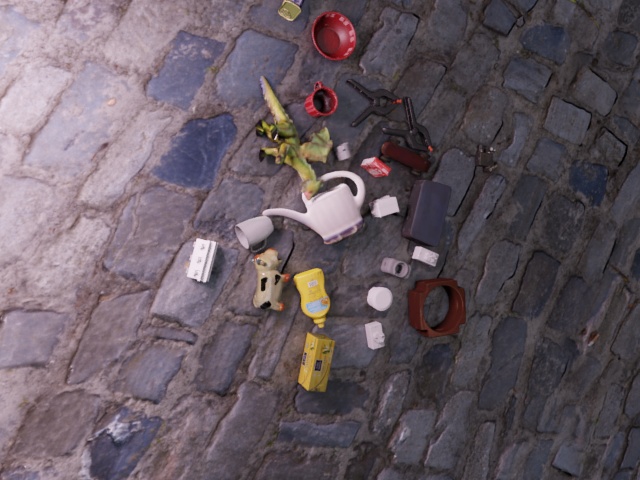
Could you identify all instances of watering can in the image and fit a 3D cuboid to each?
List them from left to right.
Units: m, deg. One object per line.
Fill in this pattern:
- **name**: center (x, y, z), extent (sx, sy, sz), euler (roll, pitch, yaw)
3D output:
- **watering can**: center (0.005, -0.085, 1.694), extent (0.349, 0.223, 0.104), euler (-27, 7, -8)

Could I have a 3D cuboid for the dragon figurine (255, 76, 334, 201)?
- **dragon figurine**: center (-0.070, -0.329, 1.657), extent (0.243, 0.414, 0.121), euler (2, -14, -32)
